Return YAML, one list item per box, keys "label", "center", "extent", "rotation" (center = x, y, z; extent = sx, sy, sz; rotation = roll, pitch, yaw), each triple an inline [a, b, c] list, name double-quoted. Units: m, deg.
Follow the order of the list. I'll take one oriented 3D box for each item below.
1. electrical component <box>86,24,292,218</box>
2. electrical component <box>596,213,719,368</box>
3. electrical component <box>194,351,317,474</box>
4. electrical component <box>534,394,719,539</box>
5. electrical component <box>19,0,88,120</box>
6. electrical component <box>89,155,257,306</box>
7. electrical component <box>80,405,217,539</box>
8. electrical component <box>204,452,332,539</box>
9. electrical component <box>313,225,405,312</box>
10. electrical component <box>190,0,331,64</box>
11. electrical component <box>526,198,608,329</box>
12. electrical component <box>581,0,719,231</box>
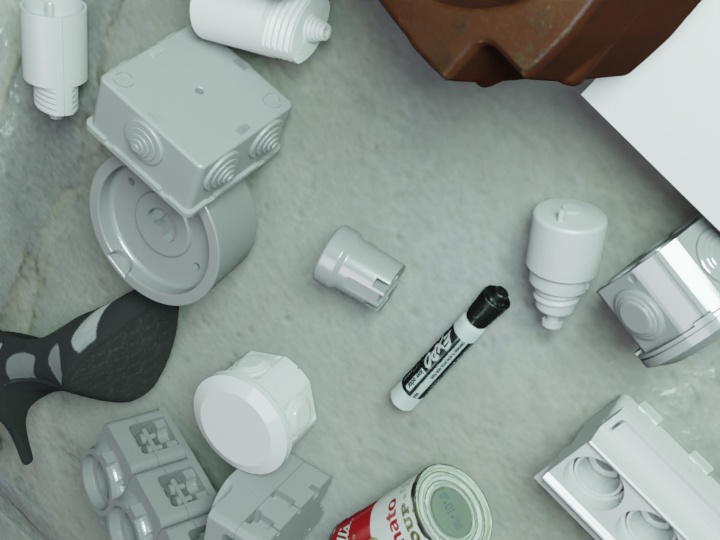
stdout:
- label: "electrical component"
  center: [-0.102, -0.094, 0.651]
  extent: [0.100, 0.100, 0.048]
  rotation: [42, 143, 8]
- label: "electrical component"
  center: [0.164, 0.009, 0.540]
  extent: [0.051, 0.080, 0.080]
  rotation: [53, 131, 5]
- label: "electrical component"
  center: [-0.074, 0.100, 0.768]
  extent: [0.080, 0.051, 0.080]
  rotation: [16, 122, 26]
- label: "electrical component"
  center: [0.172, 0.135, 0.612]
  extent: [0.121, 0.063, 0.078]
  rotation: [45, 131, 5]
- label: "electrical component"
  center: [-0.208, -0.141, 0.732]
  extent: [0.043, 0.043, 0.081]
  rotation: [24, 126, 22]
- label: "electrical component"
  center: [-0.119, -0.037, 0.717]
  extent: [0.108, 0.060, 0.108]
  rotation: [16, 122, 27]
- label: "electrical component"
  center: [-0.156, 0.196, 0.834]
  extent: [0.150, 0.062, 0.089]
  rotation: [53, 135, 29]
- label: "electrical component"
  center: [-0.070, 0.176, 0.781]
  extent: [0.056, 0.089, 0.050]
  rotation: [27, 127, 19]
- label: "electrical component"
  center: [0.000, 0.000, 0.672]
  extent: [0.046, 0.040, 0.040]
  rotation: [31, 128, 10]
- label: "electrical component"
  center: [-0.053, -0.147, 0.625]
  extent: [0.081, 0.043, 0.043]
  rotation: [20, 124, 24]
- label: "electrical component"
  center: [0.111, -0.003, 0.593]
  extent: [0.040, 0.040, 0.078]
  rotation: [19, 124, 25]
- label: "electrical component"
  center: [0.210, -0.058, 0.484]
  extent: [0.186, 0.060, 0.105]
  rotation: [46, 131, 5]
